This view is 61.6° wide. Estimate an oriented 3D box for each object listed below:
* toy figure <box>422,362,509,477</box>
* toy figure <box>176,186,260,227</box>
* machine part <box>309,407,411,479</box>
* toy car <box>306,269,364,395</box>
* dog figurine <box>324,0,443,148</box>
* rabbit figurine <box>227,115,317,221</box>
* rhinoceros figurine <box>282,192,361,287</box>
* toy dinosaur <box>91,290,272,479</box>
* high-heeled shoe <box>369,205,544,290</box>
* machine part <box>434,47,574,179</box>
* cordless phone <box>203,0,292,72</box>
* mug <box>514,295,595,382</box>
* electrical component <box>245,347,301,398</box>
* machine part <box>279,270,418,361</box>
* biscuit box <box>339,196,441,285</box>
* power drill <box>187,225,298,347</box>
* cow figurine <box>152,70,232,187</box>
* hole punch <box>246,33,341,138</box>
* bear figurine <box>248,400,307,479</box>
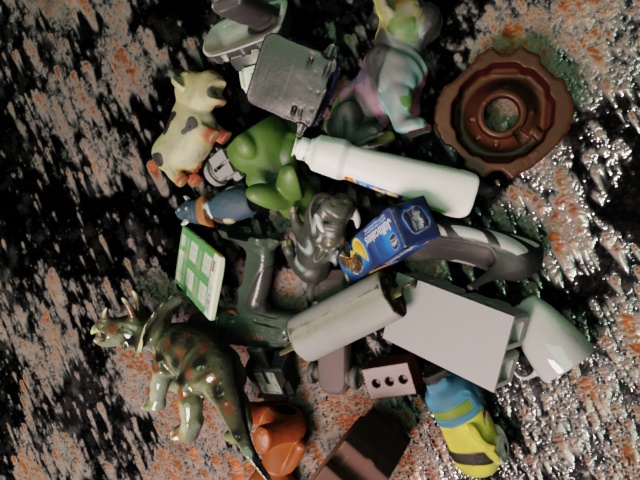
[{"bbox_3d":[0.211,0.265,0.804,0.089,0.082,0.180,-33,92,40],"label":"toy figure"},{"bbox_3d":[-0.178,-0.053,0.925,0.155,0.064,0.057,-8,130,26],"label":"toy figure"},{"bbox_3d":[0.038,0.367,0.815,0.087,0.201,0.201,37,108,15],"label":"machine part"},{"bbox_3d":[0.025,0.148,0.871,0.089,0.053,0.202,-2,87,29],"label":"toy car"},{"bbox_3d":[0.087,-0.249,0.778,0.192,0.108,0.219,-9,89,24],"label":"dog figurine"},{"bbox_3d":[-0.056,-0.103,0.837,0.121,0.159,0.170,-34,99,11],"label":"rabbit figurine"},{"bbox_3d":[-0.002,-0.002,0.791,0.190,0.073,0.112,113,147,-51],"label":"rhinoceros figurine"},{"bbox_3d":[-0.196,0.201,0.855,0.405,0.131,0.192,16,106,35],"label":"toy dinosaur"},{"bbox_3d":[0.198,-0.013,0.793,0.249,0.145,0.086,41,149,36],"label":"high-heeled shoe"},{"bbox_3d":[0.253,-0.173,0.747,0.180,0.056,0.179,2,97,19],"label":"machine part"},{"bbox_3d":[-0.130,-0.319,0.806,0.147,0.184,0.088,-9,97,21],"label":"cordless phone"},{"bbox_3d":[0.306,0.138,0.758,0.109,0.081,0.107,-41,70,26],"label":"mug"},{"bbox_3d":[-0.087,0.212,0.902,0.075,0.048,0.119,-9,120,23],"label":"electrical component"},{"bbox_3d":[0.038,0.114,0.796,0.243,0.079,0.079,-31,85,22],"label":"machine part"},{"bbox_3d":[0.089,0.007,0.761,0.059,0.063,0.202,68,156,12],"label":"biscuit box"},{"bbox_3d":[-0.136,0.081,0.913,0.232,0.086,0.207,9,95,28],"label":"power drill"},{"bbox_3d":[-0.220,-0.199,0.912,0.127,0.085,0.195,38,109,6],"label":"cow figurine"},{"bbox_3d":[-0.033,-0.237,0.801,0.116,0.092,0.142,26,110,5],"label":"hole punch"},{"bbox_3d":[-0.093,0.377,0.912,0.120,0.132,0.195,23,102,46],"label":"bear figurine"}]
